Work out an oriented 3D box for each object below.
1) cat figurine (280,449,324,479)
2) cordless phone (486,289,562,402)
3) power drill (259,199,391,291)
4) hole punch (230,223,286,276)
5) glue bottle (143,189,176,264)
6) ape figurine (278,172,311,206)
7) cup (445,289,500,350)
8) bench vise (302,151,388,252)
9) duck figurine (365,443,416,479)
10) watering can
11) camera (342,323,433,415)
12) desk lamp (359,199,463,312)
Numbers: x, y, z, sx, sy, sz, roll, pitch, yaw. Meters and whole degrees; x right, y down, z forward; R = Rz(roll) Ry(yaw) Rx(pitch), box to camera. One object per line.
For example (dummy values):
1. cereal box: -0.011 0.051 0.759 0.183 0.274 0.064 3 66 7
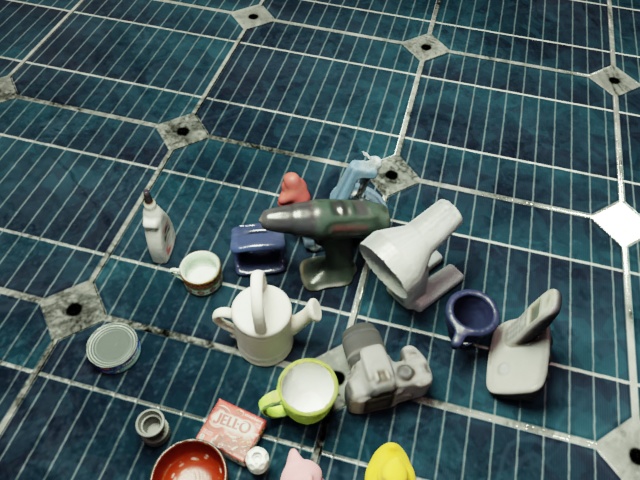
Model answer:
1. cat figurine: -0.028 0.372 0.813 0.067 0.118 0.128 7 53 4
2. cordless phone: 0.340 0.171 0.933 0.094 0.185 0.147 13 54 8
3. power drill: 0.009 0.004 1.033 0.230 0.208 0.075 -11 54 -9
4. hole punch: -0.121 0.005 1.102 0.108 0.091 0.101 -5 53 -6
5. glue bottle: -0.308 -0.033 1.072 0.037 0.173 0.078 2 53 0
6. ape figurine: -0.056 -0.105 1.185 0.078 0.092 0.076 -36 62 -25
7. cup: 0.252 0.157 0.998 0.091 0.095 0.118 26 57 17
8. bench vise: 0.043 -0.063 1.077 0.208 0.220 0.121 -20 56 -16
9. duck figurine: 0.108 0.351 0.853 0.077 0.086 0.104 6 53 3
10. watering can: -0.088 0.122 0.951 0.173 0.194 0.100 -17 55 -14
11. camera: 0.100 0.201 0.956 0.143 0.101 0.136 -12 54 -10
12. desk lamp: 0.169 0.032 1.014 0.204 0.214 0.117 -33 60 -23
